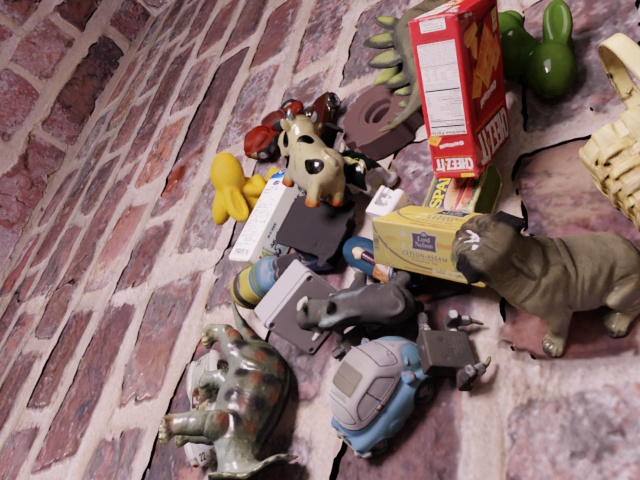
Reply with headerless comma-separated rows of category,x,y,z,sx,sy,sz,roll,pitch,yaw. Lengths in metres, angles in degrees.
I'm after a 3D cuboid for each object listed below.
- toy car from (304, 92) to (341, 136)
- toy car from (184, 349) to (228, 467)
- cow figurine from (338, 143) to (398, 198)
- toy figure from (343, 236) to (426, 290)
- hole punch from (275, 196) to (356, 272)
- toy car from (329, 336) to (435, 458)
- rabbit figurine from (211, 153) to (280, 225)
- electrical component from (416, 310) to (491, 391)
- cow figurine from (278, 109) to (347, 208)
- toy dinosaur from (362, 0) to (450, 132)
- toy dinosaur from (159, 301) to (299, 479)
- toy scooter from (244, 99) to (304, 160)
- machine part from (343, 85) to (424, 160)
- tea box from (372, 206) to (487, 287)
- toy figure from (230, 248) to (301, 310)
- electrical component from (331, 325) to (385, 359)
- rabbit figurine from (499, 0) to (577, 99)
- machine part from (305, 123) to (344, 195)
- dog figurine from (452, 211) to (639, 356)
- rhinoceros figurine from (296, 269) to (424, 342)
toy car,-0.001,-0.229,1.150,0.089,0.053,0.202,-26,46,46
toy car,-0.191,0.281,0.909,0.073,0.056,0.202,-34,39,21
cow figurine,0.056,-0.128,0.965,0.068,0.098,0.168,-57,36,3
toy figure,0.095,0.040,0.809,0.155,0.064,0.057,33,126,50
hole punch,-0.002,-0.003,0.940,0.116,0.092,0.142,15,57,21
toy car,0.064,0.186,0.683,0.161,0.102,0.109,-52,35,-4
rabbit figurine,-0.166,-0.101,1.117,0.122,0.173,0.162,-4,52,41
electrical component,0.162,0.131,0.655,0.102,0.078,0.045,-86,11,-45
cow figurine,-0.020,-0.148,0.932,0.195,0.085,0.127,47,128,50
toy dinosaur,0.181,-0.334,0.947,0.199,0.104,0.471,-10,39,19
toy dinosaur,-0.109,0.236,0.812,0.192,0.131,0.405,8,43,6
toy scooter,-0.097,-0.249,1.255,0.184,0.075,0.135,-45,38,1
machine part,0.120,-0.233,1.023,0.179,0.056,0.179,-28,43,29
tea box,0.163,0.002,0.708,0.170,0.068,0.098,9,22,41
toy figure,-0.094,0.069,0.930,0.180,0.089,0.082,-38,29,59
electrical component,0.058,0.156,0.780,0.094,0.021,0.063,-38,38,16
rabbit figurine,0.322,-0.276,0.824,0.159,0.121,0.170,-45,54,-4
machine part,0.005,-0.155,1.028,0.039,0.084,0.138,25,112,20
dog figurine,0.248,0.018,0.556,0.172,0.190,0.121,-40,38,13
rhinoceros figurine,0.052,0.097,0.748,0.190,0.073,0.112,-13,18,38
